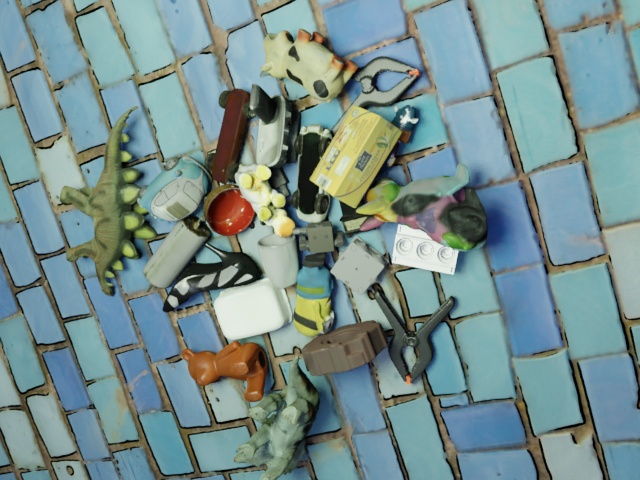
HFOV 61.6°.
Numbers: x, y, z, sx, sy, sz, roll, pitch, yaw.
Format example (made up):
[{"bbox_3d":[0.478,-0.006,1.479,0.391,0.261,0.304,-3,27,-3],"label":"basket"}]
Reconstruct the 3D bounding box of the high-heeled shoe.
[{"bbox_3d":[-0.247,0.109,1.220,0.145,0.086,0.248,36,116,-9],"label":"high-heeled shoe"}]

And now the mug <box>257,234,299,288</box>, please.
[{"bbox_3d":[-0.093,0.046,1.153,0.110,0.081,0.107,9,116,46],"label":"mug"}]

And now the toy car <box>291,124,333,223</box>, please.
[{"bbox_3d":[-0.014,-0.135,1.101,0.074,0.056,0.201,13,108,28],"label":"toy car"}]

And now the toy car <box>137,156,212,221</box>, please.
[{"bbox_3d":[-0.308,-0.095,1.147,0.162,0.103,0.109,-37,132,5],"label":"toy car"}]

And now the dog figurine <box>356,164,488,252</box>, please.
[{"bbox_3d":[0.182,-0.046,1.006,0.219,0.108,0.191,-15,63,4],"label":"dog figurine"}]

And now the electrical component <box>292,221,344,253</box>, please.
[{"bbox_3d":[-0.001,-0.004,1.122,0.102,0.045,0.078,-11,118,5],"label":"electrical component"}]

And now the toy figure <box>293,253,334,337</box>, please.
[{"bbox_3d":[-0.014,0.118,1.147,0.089,0.082,0.180,8,111,33],"label":"toy figure"}]

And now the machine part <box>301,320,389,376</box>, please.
[{"bbox_3d":[0.049,0.217,1.099,0.179,0.179,0.056,-19,92,18],"label":"machine part"}]

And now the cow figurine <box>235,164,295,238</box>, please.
[{"bbox_3d":[-0.116,-0.080,1.110,0.068,0.098,0.167,-34,115,-14],"label":"cow figurine"}]

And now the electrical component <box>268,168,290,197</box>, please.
[{"bbox_3d":[-0.103,-0.127,1.152,0.063,0.021,0.094,-25,94,19],"label":"electrical component"}]

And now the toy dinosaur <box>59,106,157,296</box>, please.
[{"bbox_3d":[-0.477,-0.074,1.230,0.199,0.105,0.470,9,112,6],"label":"toy dinosaur"}]

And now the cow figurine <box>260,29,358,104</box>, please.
[{"bbox_3d":[-0.035,-0.337,1.040,0.195,0.085,0.127,43,119,19],"label":"cow figurine"}]

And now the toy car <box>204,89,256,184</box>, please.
[{"bbox_3d":[-0.186,-0.218,1.141,0.089,0.053,0.202,23,108,25],"label":"toy car"}]

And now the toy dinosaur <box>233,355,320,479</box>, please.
[{"bbox_3d":[-0.064,0.376,1.143,0.131,0.192,0.404,34,115,14],"label":"toy dinosaur"}]

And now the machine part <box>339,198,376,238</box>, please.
[{"bbox_3d":[0.066,-0.077,1.107,0.084,0.039,0.138,-17,98,26],"label":"machine part"}]

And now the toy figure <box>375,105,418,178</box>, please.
[{"bbox_3d":[0.138,-0.195,1.053,0.064,0.058,0.154,37,104,0],"label":"toy figure"}]

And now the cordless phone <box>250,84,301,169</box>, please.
[{"bbox_3d":[-0.102,-0.217,1.041,0.089,0.184,0.146,6,90,10],"label":"cordless phone"}]

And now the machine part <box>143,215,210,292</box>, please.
[{"bbox_3d":[-0.326,0.027,1.217,0.079,0.079,0.243,42,108,5],"label":"machine part"}]

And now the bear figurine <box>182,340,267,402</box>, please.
[{"bbox_3d":[-0.223,0.295,1.216,0.196,0.132,0.120,-12,115,11],"label":"bear figurine"}]

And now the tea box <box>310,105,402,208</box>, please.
[{"bbox_3d":[0.066,-0.158,1.018,0.169,0.068,0.098,-57,40,8],"label":"tea box"}]
